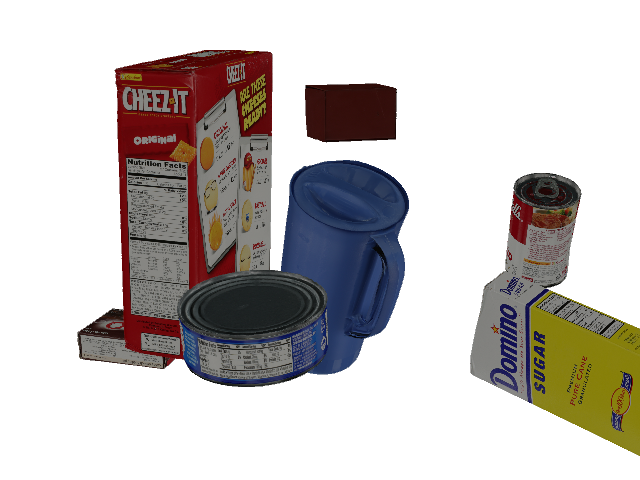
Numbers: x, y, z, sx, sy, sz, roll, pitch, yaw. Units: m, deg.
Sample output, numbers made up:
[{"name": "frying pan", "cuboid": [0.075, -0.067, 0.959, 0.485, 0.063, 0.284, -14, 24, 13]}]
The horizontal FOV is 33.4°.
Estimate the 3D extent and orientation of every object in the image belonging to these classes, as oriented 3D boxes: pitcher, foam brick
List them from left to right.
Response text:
[{"name": "pitcher", "cuboid": [0.019, 0.043, 1.226, 0.145, 0.243, 0.149, 14, 38, 4]}, {"name": "foam brick", "cuboid": [0.030, -0.125, 1.042, 0.078, 0.051, 0.053, -4, 15, -20]}]

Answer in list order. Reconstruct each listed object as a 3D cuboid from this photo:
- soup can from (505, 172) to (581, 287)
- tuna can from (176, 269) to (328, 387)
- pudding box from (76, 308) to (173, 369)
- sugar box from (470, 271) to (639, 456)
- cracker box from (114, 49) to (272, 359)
[{"name": "soup can", "cuboid": [0.230, -0.010, 1.111, 0.068, 0.102, 0.068, 0, 34, 0]}, {"name": "tuna can", "cuboid": [-0.038, 0.049, 0.611, 0.086, 0.034, 0.086, -3, 23, 1]}, {"name": "pudding box", "cuboid": [-0.218, 0.116, 1.268, 0.114, 0.039, 0.090, 3, 15, 16]}, {"name": "sugar box", "cuboid": [0.211, 0.102, 0.879, 0.176, 0.093, 0.048, 22, 33, 28]}, {"name": "cracker box", "cuboid": [-0.095, -0.035, 0.833, 0.072, 0.214, 0.164, 5, 15, 16]}]
